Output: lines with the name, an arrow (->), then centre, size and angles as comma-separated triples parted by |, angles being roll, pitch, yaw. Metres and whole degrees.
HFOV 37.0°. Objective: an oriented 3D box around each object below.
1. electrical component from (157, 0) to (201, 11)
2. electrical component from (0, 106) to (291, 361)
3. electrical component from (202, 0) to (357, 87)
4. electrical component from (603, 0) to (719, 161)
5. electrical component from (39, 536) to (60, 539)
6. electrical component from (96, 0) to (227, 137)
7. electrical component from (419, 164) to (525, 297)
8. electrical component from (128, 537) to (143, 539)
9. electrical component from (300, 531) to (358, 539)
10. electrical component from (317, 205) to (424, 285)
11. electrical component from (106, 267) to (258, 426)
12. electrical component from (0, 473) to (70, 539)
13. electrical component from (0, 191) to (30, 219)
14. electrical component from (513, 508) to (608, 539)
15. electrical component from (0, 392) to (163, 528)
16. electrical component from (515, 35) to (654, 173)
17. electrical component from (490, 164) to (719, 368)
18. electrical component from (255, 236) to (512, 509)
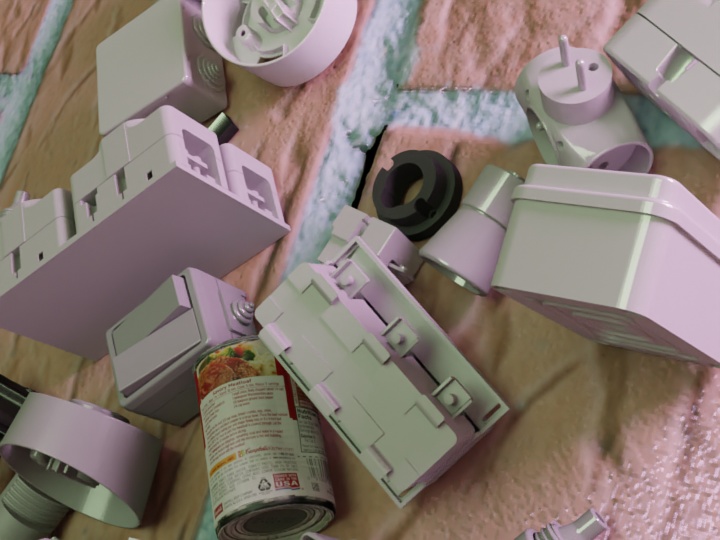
electrical component -> -0.138, -0.229, 0.834 | 0.079, 0.044, 0.077 | -32, 54, 24
electrical component -> -0.155, -0.021, 0.713 | 0.186, 0.105, 0.060 | -32, 54, 23
electrical component -> -0.054, -0.177, 0.731 | 0.099, 0.064, 0.099 | -16, 61, 32
electrical component -> 0.174, -0.098, 0.525 | 0.059, 0.054, 0.095 | -46, 49, 13
electrical component -> -0.188, 0.213, 0.664 | 0.061, 0.062, 0.096 | -37, 52, 20
electrical component -> -0.147, -0.144, 0.800 | 0.100, 0.048, 0.099 | -27, 56, 26
electrical component -> 0.068, -0.024, 0.585 | 0.044, 0.044, 0.065 | 31, 86, 42
electrical component -> -0.099, 0.180, 0.606 | 0.064, 0.081, 0.042 | 10, 76, 17
electrical component -> 0.003, 0.199, 0.524 | 0.109, 0.056, 0.108 | 18, 82, 41
electrical component -> 0.000, 0.000, 0.624 | 0.066, 0.048, 0.055 | 27, 80, 42
electrical component -> -0.108, 0.045, 0.677 | 0.096, 0.061, 0.061 | -36, 52, 20
electrical component -> -0.229, 0.170, 0.728 | 0.081, 0.043, 0.043 | -53, 48, 6
electrical component -> -0.278, -0.034, 0.863 | 0.035, 0.035, 0.061 | -8, 64, 36
electrical component -> 0.089, 0.134, 0.502 | 0.061, 0.035, 0.035 | -43, 50, 12
electrical component -> -0.175, 0.118, 0.675 | 0.099, 0.099, 0.064 | 5, 68, 39
electrical component -> 0.112, -0.086, 0.552 | 0.044, 0.079, 0.077 | -24, 54, 1
electrical component -> 0.121, -0.001, 0.484 | 0.078, 0.113, 0.057 | 11, 81, 41
electrical component -> 0.006, 0.052, 0.554 | 0.078, 0.063, 0.121 | -45, 74, 13
